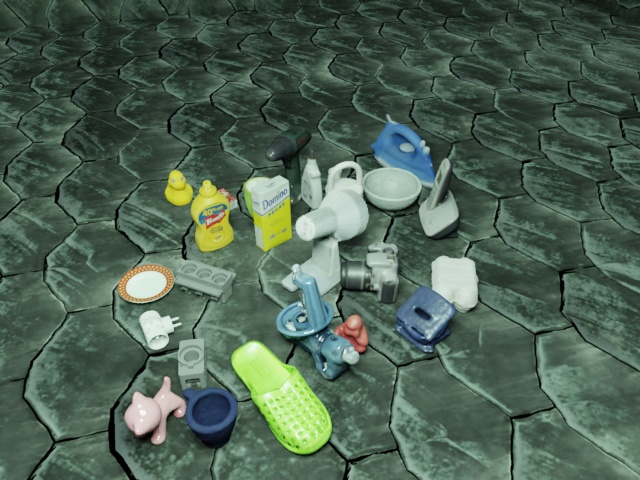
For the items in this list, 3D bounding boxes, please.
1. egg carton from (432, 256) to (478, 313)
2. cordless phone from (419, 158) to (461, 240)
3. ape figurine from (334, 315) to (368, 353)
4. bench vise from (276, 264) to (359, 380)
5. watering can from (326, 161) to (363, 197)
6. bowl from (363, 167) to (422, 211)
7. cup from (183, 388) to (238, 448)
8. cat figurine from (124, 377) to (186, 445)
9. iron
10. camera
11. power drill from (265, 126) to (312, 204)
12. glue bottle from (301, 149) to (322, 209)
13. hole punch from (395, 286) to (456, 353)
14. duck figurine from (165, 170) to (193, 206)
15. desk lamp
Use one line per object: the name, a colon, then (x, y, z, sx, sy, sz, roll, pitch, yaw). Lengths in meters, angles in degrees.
egg carton: (0.313, 0.101, 1.332, 0.107, 0.069, 0.150, 5, 40, 5)
cordless phone: (0.319, -0.107, 1.493, 0.094, 0.185, 0.147, -3, 40, -4)
ape figurine: (0.068, 0.194, 1.197, 0.077, 0.092, 0.076, 30, 48, 31)
bench vise: (0.002, 0.155, 1.142, 0.206, 0.220, 0.122, 19, 43, 21)
watering can: (0.059, -0.125, 1.505, 0.101, 0.194, 0.172, -25, 46, -28)
bowl: (0.199, -0.131, 1.608, 0.167, 0.075, 0.167, 0, 39, 0)
cup: (-0.201, 0.324, 1.033, 0.117, 0.095, 0.092, 26, 46, 28)
cat figurine: (-0.303, 0.306, 1.034, 0.067, 0.118, 0.128, 15, 42, 17)
iron: (0.269, -0.273, 1.729, 0.119, 0.141, 0.257, -24, 45, -27)
camera: (0.116, 0.066, 1.347, 0.136, 0.101, 0.143, 2, 39, 2)
power drill: (-0.086, -0.210, 1.594, 0.075, 0.208, 0.230, 13, 41, 15)
glue bottle: (-0.022, -0.174, 1.579, 0.037, 0.173, 0.078, -20, 44, -23)
hole punch: (0.225, 0.169, 1.230, 0.101, 0.091, 0.108, -29, 48, -31)
duck figurine: (-0.404, -0.158, 1.624, 0.078, 0.086, 0.104, -15, 42, -18)
desk lamp: (0.012, 0.005, 1.330, 0.117, 0.214, 0.204, 28, 47, 29)
